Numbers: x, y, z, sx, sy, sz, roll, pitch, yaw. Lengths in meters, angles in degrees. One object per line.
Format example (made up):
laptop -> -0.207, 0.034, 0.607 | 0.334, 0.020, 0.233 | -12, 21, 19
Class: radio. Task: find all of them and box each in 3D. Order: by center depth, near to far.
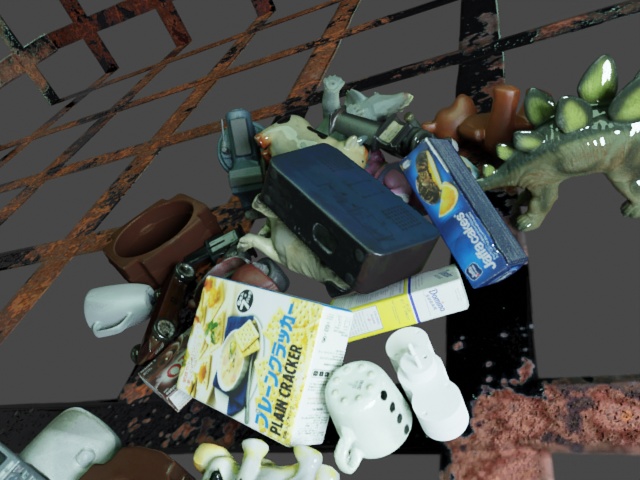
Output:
radio -> 0.033, -0.035, 0.719 | 0.131, 0.073, 0.230 | -21, 51, -40

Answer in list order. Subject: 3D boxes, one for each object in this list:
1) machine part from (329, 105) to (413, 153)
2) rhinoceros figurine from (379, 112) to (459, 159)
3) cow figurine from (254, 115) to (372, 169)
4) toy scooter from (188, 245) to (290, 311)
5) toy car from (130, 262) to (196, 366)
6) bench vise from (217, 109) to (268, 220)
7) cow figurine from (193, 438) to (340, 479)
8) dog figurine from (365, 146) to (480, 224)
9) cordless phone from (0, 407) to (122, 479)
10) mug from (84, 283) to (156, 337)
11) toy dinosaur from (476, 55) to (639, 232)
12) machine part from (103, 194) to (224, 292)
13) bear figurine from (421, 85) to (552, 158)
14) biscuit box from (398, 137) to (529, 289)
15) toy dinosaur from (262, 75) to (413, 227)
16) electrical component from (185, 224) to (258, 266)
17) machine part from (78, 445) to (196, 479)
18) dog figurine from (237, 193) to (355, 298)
machine part -> 0.082, -0.188, 0.909 | 0.139, 0.039, 0.084 | 20, 59, 23
rhinoceros figurine -> 0.170, -0.167, 0.963 | 0.073, 0.112, 0.190 | -50, 22, 1
cow figurine -> -0.002, -0.140, 0.883 | 0.127, 0.085, 0.195 | -44, 60, -10
toy scooter -> -0.139, 0.078, 0.858 | 0.135, 0.075, 0.184 | -41, 34, -20
toy car -> -0.250, 0.121, 0.876 | 0.089, 0.053, 0.202 | -44, 25, 26
bench vise -> -0.142, -0.150, 1.116 | 0.129, 0.223, 0.240 | -21, 3, -1
cow figurine -> -0.072, 0.265, 0.562 | 0.168, 0.068, 0.098 | -6, 40, 27
dog figurine -> 0.143, -0.097, 0.882 | 0.192, 0.108, 0.219 | -24, 31, 4
cordless phone -> -0.352, 0.255, 0.658 | 0.089, 0.184, 0.146 | 4, 44, 44
mug -> -0.344, 0.120, 0.933 | 0.107, 0.080, 0.110 | -14, 27, 5
toy dinosaur -> 0.382, -0.128, 0.681 | 0.472, 0.198, 0.105 | -15, 38, 19
machine part -> -0.306, 0.006, 1.058 | 0.201, 0.087, 0.201 | -40, 36, -22
bear figurine -> 0.279, -0.216, 0.940 | 0.120, 0.131, 0.196 | -4, 27, -30
biscuit box -> 0.184, -0.038, 0.702 | 0.063, 0.203, 0.059 | -6, -29, -46
toy dinosaur -> 0.011, -0.165, 1.043 | 0.131, 0.192, 0.405 | 35, 78, 18
electrical component -> -0.181, 0.026, 0.979 | 0.119, 0.047, 0.075 | -32, 33, -8
machine part -> -0.225, 0.318, 0.604 | 0.179, 0.056, 0.179 | -17, 34, 12
dog figurine -> -0.004, 0.001, 0.818 | 0.191, 0.121, 0.172 | 28, 36, 10
